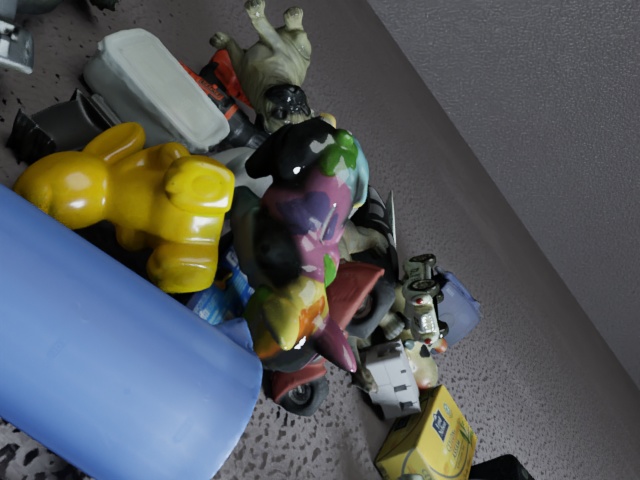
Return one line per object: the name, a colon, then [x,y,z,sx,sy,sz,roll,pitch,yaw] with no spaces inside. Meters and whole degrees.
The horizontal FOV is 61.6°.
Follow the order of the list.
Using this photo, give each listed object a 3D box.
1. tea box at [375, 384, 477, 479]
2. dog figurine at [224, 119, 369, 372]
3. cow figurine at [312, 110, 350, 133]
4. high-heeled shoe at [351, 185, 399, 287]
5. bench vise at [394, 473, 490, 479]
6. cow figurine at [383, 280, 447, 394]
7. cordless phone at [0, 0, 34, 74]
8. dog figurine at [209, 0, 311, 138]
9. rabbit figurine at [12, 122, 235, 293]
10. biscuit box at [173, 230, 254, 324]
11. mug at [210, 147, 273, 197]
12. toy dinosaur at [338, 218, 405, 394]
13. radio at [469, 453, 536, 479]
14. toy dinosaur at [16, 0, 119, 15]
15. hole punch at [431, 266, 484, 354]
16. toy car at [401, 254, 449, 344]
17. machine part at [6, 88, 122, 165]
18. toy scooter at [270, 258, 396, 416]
tea box: [0.146,0.278,0.713,0.098,0.068,0.169,58,27,1]
dog figurine: [-0.012,0.011,0.488,0.108,0.191,0.219,28,26,-36]
cow figurine: [-0.006,-0.137,0.777,0.098,0.068,0.167,13,33,-26]
high-heeled shoe: [0.102,-0.006,0.939,0.145,0.086,0.249,22,37,-48]
bench vise: [0.085,0.315,0.486,0.240,0.129,0.223,55,39,-48]
cow figurine: [0.132,0.143,0.823,0.127,0.085,0.195,31,32,-37]
cordless phone: [-0.304,-0.135,0.429,0.146,0.089,0.184,7,65,-58]
dog figurine: [-0.048,-0.219,0.764,0.172,0.121,0.190,-14,76,-46]
rabbit figurine: [-0.173,-0.046,0.479,0.173,0.121,0.162,2,35,-20]
biscuit box: [-0.104,0.053,0.549,0.059,0.063,0.203,49,28,-15]
mug: [-0.111,-0.066,0.634,0.107,0.109,0.080,-30,92,-51]
toy dinosaur: [-0.002,-0.002,0.745,0.198,0.105,0.472,29,32,-37]
radio: [0.201,0.371,0.627,0.073,0.131,0.230,49,27,-12]
toy dinosaur: [-0.312,-0.297,0.546,0.192,0.131,0.405,43,35,-24]
hole punch: [0.212,0.129,0.952,0.142,0.116,0.092,47,36,-18]
toy car: [0.141,0.076,0.743,0.202,0.056,0.073,-57,134,-71]
machine part: [-0.239,-0.107,0.530,0.084,0.039,0.139,58,24,-8]
toy scooter: [-0.015,0.083,0.578,0.135,0.184,0.075,37,2,15]
